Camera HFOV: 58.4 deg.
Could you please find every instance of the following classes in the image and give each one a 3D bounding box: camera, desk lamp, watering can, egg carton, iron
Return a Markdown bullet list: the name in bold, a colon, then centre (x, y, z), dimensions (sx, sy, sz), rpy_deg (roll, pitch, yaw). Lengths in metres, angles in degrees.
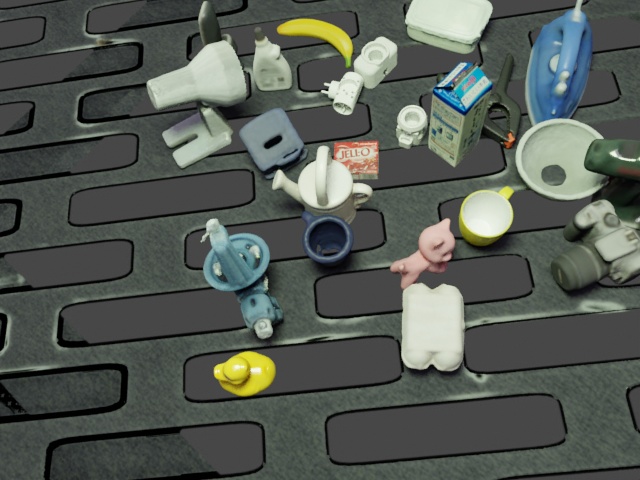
- **camera**: centre (0.466, 0.017, 0.984), dimensions (0.137, 0.101, 0.143), rpy_deg (-24, 68, -3)
- **desk lamp**: centre (-0.235, -0.266, 1.121), dimensions (0.203, 0.214, 0.117), rpy_deg (-31, 68, -5)
- **watering can**: centre (0.003, -0.094, 1.034), dimensions (0.173, 0.194, 0.101), rpy_deg (-16, 67, 1)
- **egg carton**: centre (0.194, 0.149, 0.982), dimensions (0.107, 0.069, 0.150), rpy_deg (0, 69, 7)
- **iron**: centre (0.465, -0.329, 1.098), dimensions (0.118, 0.141, 0.258), rpy_deg (12, 71, 12)

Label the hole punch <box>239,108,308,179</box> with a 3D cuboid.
- **hole punch**: centre (-0.091, -0.193, 1.141), dimensions (0.109, 0.091, 0.101), rpy_deg (-32, 68, -6)

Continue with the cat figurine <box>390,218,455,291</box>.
- **cat figurine**: centre (0.186, 0.023, 1.007), dimensions (0.128, 0.118, 0.067), rpy_deg (-33, 68, -6)

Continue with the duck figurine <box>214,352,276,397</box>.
- **duck figurine**: centre (-0.132, 0.226, 0.983), dimensions (0.104, 0.086, 0.077), rpy_deg (-6, 68, 5)

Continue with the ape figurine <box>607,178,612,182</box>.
- **ape figurine**: centre (0.551, -0.146, 1.042), dimensions (0.078, 0.092, 0.076), rpy_deg (-39, 69, -9)

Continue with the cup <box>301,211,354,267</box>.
- **cup**: centre (0.010, 0.004, 1.049), dimensions (0.092, 0.095, 0.117), rpy_deg (-40, 69, -9)

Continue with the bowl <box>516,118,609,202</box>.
- **bowl**: centre (0.443, -0.136, 1.061), dimensions (0.167, 0.075, 0.167), rpy_deg (-2, 68, 6)

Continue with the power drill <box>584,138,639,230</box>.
- **power drill**: centre (0.552, -0.096, 0.959), dimensions (0.229, 0.208, 0.076), rpy_deg (17, 72, 13)

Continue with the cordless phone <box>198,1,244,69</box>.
- **cordless phone**: centre (-0.230, -0.383, 1.182), dimensions (0.094, 0.185, 0.147), rpy_deg (4, 69, 9)

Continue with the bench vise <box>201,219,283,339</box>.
- **bench vise**: centre (-0.124, 0.056, 0.977), dimensions (0.121, 0.220, 0.207), rpy_deg (-41, 69, -9)

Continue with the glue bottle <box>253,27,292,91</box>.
- **glue bottle**: centre (-0.107, -0.371, 1.168), dimensions (0.078, 0.173, 0.037), rpy_deg (-2, 68, 7)
